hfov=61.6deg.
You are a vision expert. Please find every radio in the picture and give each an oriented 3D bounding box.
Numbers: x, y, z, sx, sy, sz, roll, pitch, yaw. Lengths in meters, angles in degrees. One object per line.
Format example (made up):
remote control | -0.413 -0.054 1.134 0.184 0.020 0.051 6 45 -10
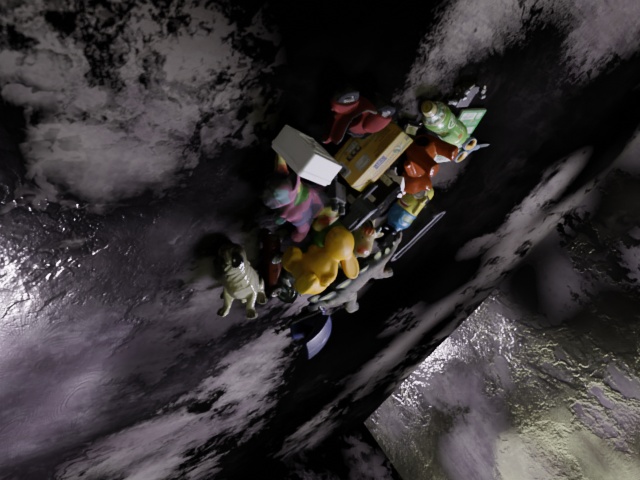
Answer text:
radio | 0.286 -0.034 1.686 0.229 0.073 0.131 -47 169 12

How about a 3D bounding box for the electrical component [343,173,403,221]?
electrical component | 0.122 -0.118 1.349 0.134 0.115 0.058 -40 153 0

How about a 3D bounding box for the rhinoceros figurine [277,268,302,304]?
rhinoceros figurine | -0.088 0.115 1.457 0.073 0.112 0.190 -24 157 -22

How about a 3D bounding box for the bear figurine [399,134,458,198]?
bear figurine | 0.275 -0.181 1.431 0.120 0.132 0.195 -36 147 -24

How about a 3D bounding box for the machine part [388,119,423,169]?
machine part | 0.199 -0.242 1.345 0.084 0.039 0.138 -14 142 -52

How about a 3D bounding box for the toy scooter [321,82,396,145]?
toy scooter | 0.070 -0.253 1.133 0.184 0.075 0.135 2 132 -47

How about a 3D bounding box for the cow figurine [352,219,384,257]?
cow figurine | 0.115 -0.022 1.434 0.085 0.195 0.127 16 124 -4

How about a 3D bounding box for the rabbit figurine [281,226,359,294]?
rabbit figurine | 0.023 0.046 1.252 0.162 0.122 0.173 22 114 -40

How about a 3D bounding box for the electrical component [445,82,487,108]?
electrical component | 0.372 -0.367 1.353 0.102 0.045 0.078 -10 140 -42

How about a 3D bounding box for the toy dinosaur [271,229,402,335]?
toy dinosaur | 0.062 0.130 1.560 0.471 0.105 0.198 -44 149 3

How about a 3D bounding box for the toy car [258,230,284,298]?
toy car | -0.120 0.062 1.349 0.053 0.089 0.202 -21 142 -22

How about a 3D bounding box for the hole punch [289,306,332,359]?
hole punch | -0.016 0.262 1.513 0.116 0.092 0.142 -24 143 -13

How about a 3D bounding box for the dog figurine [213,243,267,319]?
dog figurine | -0.192 0.073 1.308 0.121 0.172 0.190 -1 115 -3

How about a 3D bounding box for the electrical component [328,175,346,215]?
electrical component | 0.040 -0.106 1.211 0.021 0.094 0.063 -8 168 26

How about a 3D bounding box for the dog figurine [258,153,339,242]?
dog figurine | -0.043 -0.106 1.188 0.191 0.109 0.219 -29 148 -16

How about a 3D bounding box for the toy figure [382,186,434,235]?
toy figure | 0.260 -0.098 1.587 0.180 0.082 0.089 -57 167 18

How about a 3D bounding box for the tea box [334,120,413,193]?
tea box | 0.116 -0.204 1.237 0.169 0.098 0.068 -45 151 15

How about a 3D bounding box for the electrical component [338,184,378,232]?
electrical component | 0.103 -0.076 1.267 0.119 0.048 0.075 -44 173 18

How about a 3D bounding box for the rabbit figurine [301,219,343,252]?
rabbit figurine | -0.003 -0.004 1.380 0.170 0.121 0.159 -60 168 13
